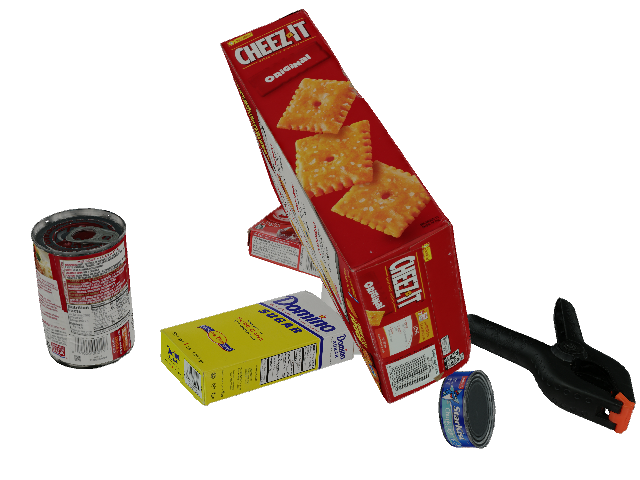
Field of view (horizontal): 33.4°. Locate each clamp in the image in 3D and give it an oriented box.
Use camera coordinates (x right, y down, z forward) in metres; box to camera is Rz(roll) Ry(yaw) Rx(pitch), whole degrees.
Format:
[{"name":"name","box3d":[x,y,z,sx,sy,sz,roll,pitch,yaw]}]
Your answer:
[{"name":"clamp","box3d":[0.216,0.101,0.925,0.120,0.039,0.172,-19,39,-29]}]

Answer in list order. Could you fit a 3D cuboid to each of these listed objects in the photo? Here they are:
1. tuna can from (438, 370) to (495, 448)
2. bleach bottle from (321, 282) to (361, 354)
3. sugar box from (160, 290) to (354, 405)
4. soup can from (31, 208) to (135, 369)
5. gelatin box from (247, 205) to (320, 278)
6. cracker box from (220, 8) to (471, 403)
[{"name":"tuna can","box3d":[0.163,0.187,1.184,0.034,0.086,0.086,-5,-3,30]},{"name":"bleach bottle","box3d":[0.049,0.007,1.267,0.102,0.251,0.068,-3,16,-17]},{"name":"sugar box","box3d":[-0.062,0.104,1.074,0.175,0.048,0.093,-17,33,-30]},{"name":"soup can","box3d":[-0.175,0.036,0.796,0.068,0.102,0.068,0,29,0]},{"name":"gelatin box","box3d":[-0.007,-0.002,0.915,0.089,0.030,0.073,17,30,22]},{"name":"cracker box","box3d":[0.019,-0.024,0.706,0.072,0.214,0.164,-25,-37,-5]}]
